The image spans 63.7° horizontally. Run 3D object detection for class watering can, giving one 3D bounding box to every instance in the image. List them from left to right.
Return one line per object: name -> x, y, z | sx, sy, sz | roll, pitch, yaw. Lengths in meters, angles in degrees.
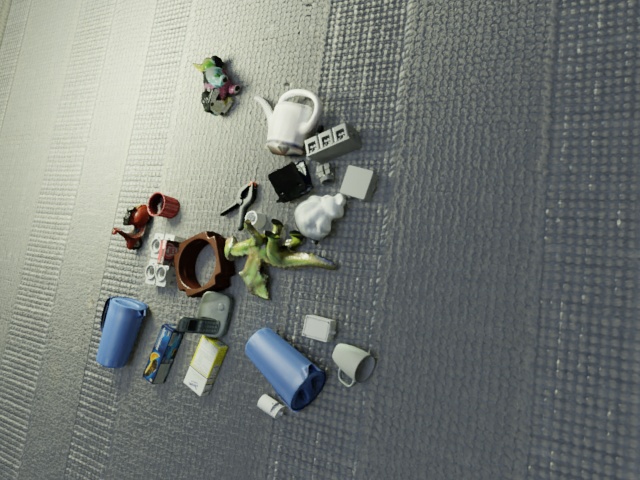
watering can -> -0.126, -0.390, 1.707 | 0.349, 0.103, 0.225 | 13, 86, 45

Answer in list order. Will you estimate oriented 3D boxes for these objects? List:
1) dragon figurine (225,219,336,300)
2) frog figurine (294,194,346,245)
dragon figurine -> -0.153, 0.077, 1.628 | 0.414, 0.123, 0.239 | 32, 114, 26
frog figurine -> 0.005, -0.078, 1.542 | 0.157, 0.121, 0.141 | -36, 43, 32
